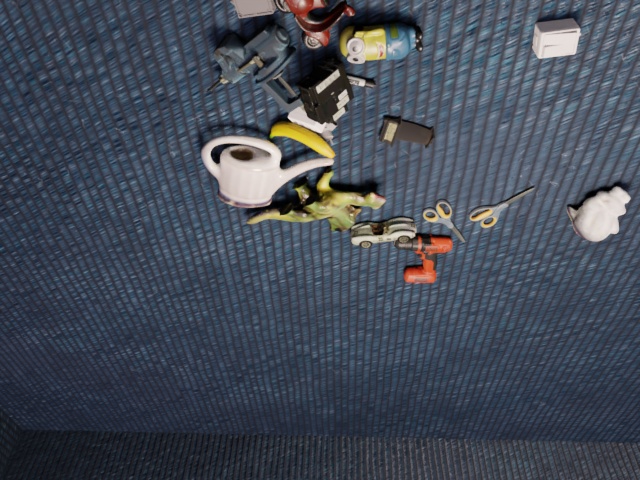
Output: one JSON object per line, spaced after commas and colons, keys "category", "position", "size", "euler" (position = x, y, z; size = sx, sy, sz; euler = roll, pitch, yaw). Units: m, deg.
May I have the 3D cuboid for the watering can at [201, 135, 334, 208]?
{"category": "watering can", "position": [-0.151, -0.178, 1.398], "size": [0.347, 0.106, 0.219], "euler": [10, 136, -7]}

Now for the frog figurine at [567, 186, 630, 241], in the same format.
{"category": "frog figurine", "position": [0.801, -0.071, 1.455], "size": [0.136, 0.125, 0.157], "euler": [46, 135, -12]}

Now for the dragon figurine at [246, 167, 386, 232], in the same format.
{"category": "dragon figurine", "position": [0.005, -0.076, 1.511], "size": [0.406, 0.125, 0.239], "euler": [-20, 140, 34]}
